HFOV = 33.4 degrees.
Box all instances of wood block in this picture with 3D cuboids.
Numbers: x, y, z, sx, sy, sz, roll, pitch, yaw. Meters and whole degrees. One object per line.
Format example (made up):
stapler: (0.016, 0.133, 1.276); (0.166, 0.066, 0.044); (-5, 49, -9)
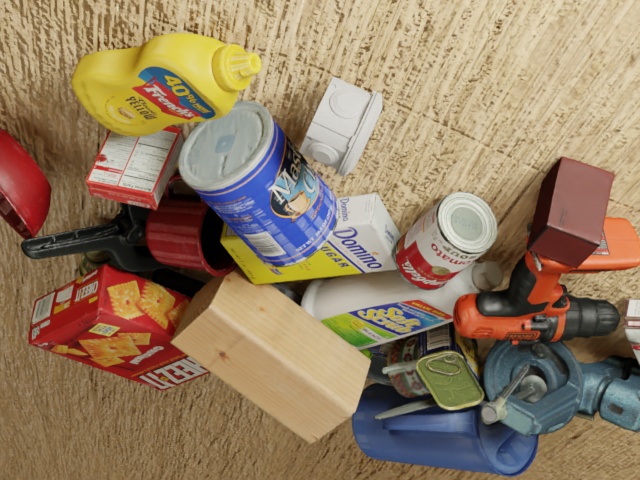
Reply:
wood block: (-0.054, 0.129, 1.227); (0.206, 0.090, 0.091); (38, 129, -13)

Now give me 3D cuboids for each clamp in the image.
clamp: (-0.213, -0.024, 1.204); (0.209, 0.165, 0.036); (24, -162, -51)
clamp: (-0.129, 0.084, 1.396); (0.171, 0.039, 0.120); (14, 160, 10)

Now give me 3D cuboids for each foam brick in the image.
foam brick: (0.224, -0.025, 0.957); (0.053, 0.078, 0.051); (20, 153, -1)

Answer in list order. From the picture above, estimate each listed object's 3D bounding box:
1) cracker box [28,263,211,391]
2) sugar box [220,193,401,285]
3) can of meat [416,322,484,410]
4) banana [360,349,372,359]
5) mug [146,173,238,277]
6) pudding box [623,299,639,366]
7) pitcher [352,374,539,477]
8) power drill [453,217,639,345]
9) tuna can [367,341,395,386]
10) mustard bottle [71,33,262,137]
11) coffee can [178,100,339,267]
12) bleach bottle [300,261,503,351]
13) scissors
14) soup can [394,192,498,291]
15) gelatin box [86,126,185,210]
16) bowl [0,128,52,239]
cracker box: (-0.232, 0.117, 1.344); (0.213, 0.072, 0.164); (27, 143, -36)
sugar box: (-0.008, 0.002, 1.146); (0.176, 0.048, 0.093); (-5, 145, 24)
can of meat: (0.152, 0.135, 1.256); (0.057, 0.084, 0.102); (-18, 130, 20)
banana: (0.000, 0.150, 1.416); (0.069, 0.037, 0.198); (60, 152, 2)
mug: (-0.140, -0.020, 1.178); (0.082, 0.093, 0.117); (6, 121, 31)
pudding box: (0.380, 0.106, 1.140); (0.090, 0.039, 0.113); (-1, 148, 31)
pitcher: (0.153, 0.240, 1.410); (0.243, 0.144, 0.149); (-10, 123, 46)
power drill: (0.244, 0.047, 1.064); (0.184, 0.057, 0.188); (0, 148, -14)
tuna can: (0.087, 0.158, 1.403); (0.086, 0.033, 0.086); (14, 151, 8)
mustard bottle: (-0.131, -0.144, 0.972); (0.192, 0.058, 0.096); (-6, 144, 37)
coffee can: (-0.058, -0.053, 1.044); (0.103, 0.102, 0.140); (-2, 146, 33)
bleach bottle: (0.095, 0.063, 1.205); (0.102, 0.068, 0.251); (38, 143, -27)
scissors: (0.173, 0.197, 1.276); (0.096, 0.201, 0.016); (45, 152, 45)
soup can: (0.126, 0.002, 1.072); (0.068, 0.068, 0.102); (24, 150, -11)
gelatin box: (-0.187, -0.079, 1.087); (0.073, 0.089, 0.030); (12, 151, 11)
bowl: (-0.350, -0.073, 1.188); (0.162, 0.055, 0.162); (42, 161, 17)
